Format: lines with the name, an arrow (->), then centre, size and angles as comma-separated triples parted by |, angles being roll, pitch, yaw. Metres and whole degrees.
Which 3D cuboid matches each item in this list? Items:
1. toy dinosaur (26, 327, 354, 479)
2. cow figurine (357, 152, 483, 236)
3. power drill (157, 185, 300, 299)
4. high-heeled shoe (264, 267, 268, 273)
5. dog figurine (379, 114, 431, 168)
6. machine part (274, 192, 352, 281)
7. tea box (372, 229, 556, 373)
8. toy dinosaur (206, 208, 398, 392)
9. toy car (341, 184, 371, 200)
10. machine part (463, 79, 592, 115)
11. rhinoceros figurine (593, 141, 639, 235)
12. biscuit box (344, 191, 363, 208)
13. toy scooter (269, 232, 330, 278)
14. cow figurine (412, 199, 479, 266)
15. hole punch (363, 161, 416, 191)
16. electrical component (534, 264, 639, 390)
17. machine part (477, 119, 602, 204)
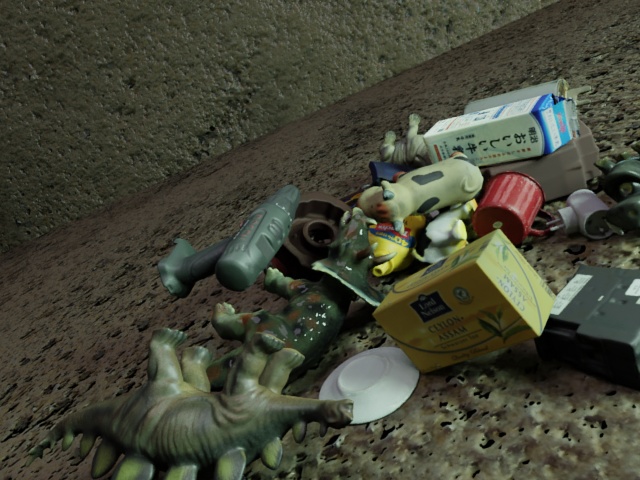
toy dinosaur -> -0.166, 0.203, 0.596 | 0.472, 0.105, 0.198 | -10, 55, 33
cow figurine -> 0.151, -0.069, 0.816 | 0.195, 0.085, 0.127 | -17, 12, 2
power drill -> -0.139, 0.008, 0.844 | 0.207, 0.085, 0.232 | -15, 29, 22
high-heeled shoe -> -0.119, 0.020, 1.128 | 0.145, 0.086, 0.249 | -24, 18, 25
dog figurine -> 0.208, -0.165, 1.189 | 0.172, 0.121, 0.191 | -52, 26, 31
machine part -> -0.002, -0.003, 0.936 | 0.179, 0.179, 0.056 | -41, -17, -37
tea box -> 0.149, 0.072, 0.581 | 0.068, 0.098, 0.169 | -43, 2, -40
toy dinosaur -> -0.045, 0.127, 0.738 | 0.405, 0.131, 0.192 | -45, 27, -28
toy car -> 0.058, -0.073, 1.176 | 0.202, 0.053, 0.089 | -26, 16, -13
machine part -> 0.342, -0.220, 0.934 | 0.243, 0.079, 0.079 | -6, 28, 42
rhinoceros figurine -> 0.415, -0.069, 0.696 | 0.190, 0.112, 0.073 | -27, 0, -42
biscuit box -> 0.110, -0.071, 1.101 | 0.203, 0.059, 0.063 | -26, 20, -4
toy scooter -> -0.053, -0.002, 1.006 | 0.135, 0.075, 0.184 | 25, 54, 13
cow figurine -> 0.205, -0.016, 0.859 | 0.098, 0.068, 0.167 | -20, 19, 31
hole punch -> 0.146, -0.106, 1.012 | 0.142, 0.092, 0.116 | 12, -4, -8
electrical component -> 0.296, 0.081, 0.526 | 0.115, 0.058, 0.134 | -37, 24, -24
machine part -> 0.360, -0.132, 0.929 | 0.202, 0.087, 0.201 | -20, 21, 19
